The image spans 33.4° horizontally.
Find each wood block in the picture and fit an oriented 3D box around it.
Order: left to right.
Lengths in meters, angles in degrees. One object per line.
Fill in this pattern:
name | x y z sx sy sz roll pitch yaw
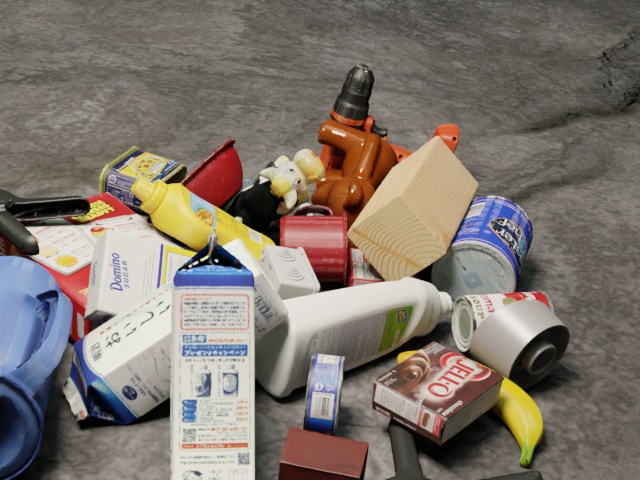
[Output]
wood block | 0.121 -0.040 1.340 0.091 0.090 0.205 49 31 -8

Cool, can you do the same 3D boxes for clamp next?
clamp | -0.361 -0.024 1.216 0.171 0.039 0.120 4 23 11
clamp | 0.091 0.236 0.998 0.165 0.036 0.209 23 31 32

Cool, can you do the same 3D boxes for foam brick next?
foam brick | 0.002 0.217 0.997 0.078 0.051 0.053 11 31 7

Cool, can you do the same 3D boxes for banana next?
banana | 0.171 0.164 1.142 0.069 0.037 0.198 -17 37 -36

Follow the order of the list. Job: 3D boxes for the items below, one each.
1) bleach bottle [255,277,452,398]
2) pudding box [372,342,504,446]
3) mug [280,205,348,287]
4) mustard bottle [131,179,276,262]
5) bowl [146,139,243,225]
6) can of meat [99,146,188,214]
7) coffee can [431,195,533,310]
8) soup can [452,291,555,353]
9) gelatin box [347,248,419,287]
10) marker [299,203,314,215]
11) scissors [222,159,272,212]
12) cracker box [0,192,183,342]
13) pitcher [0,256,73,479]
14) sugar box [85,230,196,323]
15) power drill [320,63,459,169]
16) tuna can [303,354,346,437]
bleach bottle | 0.047 0.098 1.187 0.250 0.103 0.068 -9 36 -37
pudding box | 0.120 0.154 1.088 0.090 0.039 0.113 24 34 33
mug | -0.009 0.002 1.328 0.081 0.093 0.117 1 52 -1
mustard bottle | -0.141 -0.016 1.277 0.191 0.058 0.096 33 16 -23
bowl | -0.151 -0.057 1.383 0.055 0.162 0.161 47 35 -3
can of meat | -0.239 -0.080 1.461 0.084 0.057 0.102 17 31 15
coffee can | 0.205 0.019 1.336 0.103 0.103 0.140 15 30 13
soup can | 0.212 0.095 1.240 0.102 0.068 0.068 -2 31 -15
gelatin box | 0.078 0.044 1.338 0.089 0.030 0.073 6 31 -4
marker | -0.012 -0.013 1.430 0.020 0.020 0.121 1 30 -10
scissors | -0.125 -0.077 1.521 0.096 0.016 0.201 7 29 1
cracker box | -0.259 0.033 1.245 0.163 0.072 0.214 -19 38 -39
pitcher | -0.311 0.109 1.036 0.149 0.145 0.243 3 27 -6
sugar box | -0.160 0.057 1.151 0.176 0.048 0.093 16 64 -26
power drill | 0.103 -0.154 1.555 0.187 0.185 0.057 15 32 -5
tuna can | 0.004 0.157 1.068 0.034 0.086 0.086 6 30 3
